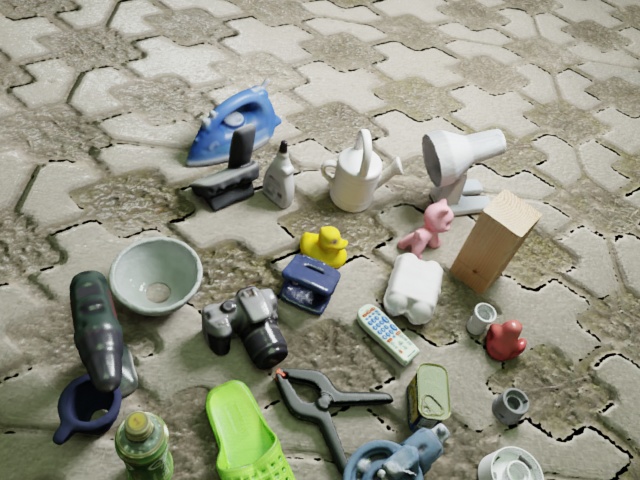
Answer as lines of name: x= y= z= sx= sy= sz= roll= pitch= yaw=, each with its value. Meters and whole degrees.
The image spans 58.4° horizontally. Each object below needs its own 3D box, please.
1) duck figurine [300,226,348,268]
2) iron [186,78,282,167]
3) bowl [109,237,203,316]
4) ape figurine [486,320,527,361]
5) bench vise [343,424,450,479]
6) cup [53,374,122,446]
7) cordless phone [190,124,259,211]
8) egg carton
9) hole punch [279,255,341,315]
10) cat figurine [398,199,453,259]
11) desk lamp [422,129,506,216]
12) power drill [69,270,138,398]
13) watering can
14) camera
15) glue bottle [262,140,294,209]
duck figurine: x=0.011 y=0.004 z=1.187 sx=0.104 sy=0.086 sz=0.077 roll=23 pitch=52 yaw=7
iron: x=-0.206 y=-0.275 z=1.323 sx=0.118 sy=0.141 sz=0.259 roll=40 pitch=56 yaw=19
bowl: x=-0.304 y=0.079 z=1.074 sx=0.167 sy=0.075 sz=0.167 roll=6 pitch=52 yaw=-7
ape figurine: x=0.365 y=0.188 z=1.113 sx=0.076 sy=0.092 sz=0.077 roll=-32 pitch=64 yaw=-30
bench vise: x=0.118 y=0.333 z=0.871 sx=0.121 sy=0.220 sz=0.208 roll=32 pitch=54 yaw=14
cup: x=-0.363 y=0.279 z=0.897 sx=0.091 sy=0.095 sz=0.118 roll=28 pitch=53 yaw=11
cordless phone: x=-0.198 y=-0.165 z=1.212 sx=0.148 sy=0.185 sz=0.094 roll=-31 pitch=64 yaw=-29
egg carton: x=0.190 y=0.098 z=1.161 sx=0.107 sy=0.069 sz=0.150 roll=19 pitch=52 yaw=4
hole punch: x=-0.020 y=0.075 z=1.124 sx=0.108 sy=0.091 sz=0.101 roll=23 pitch=52 yaw=7
cat figurine: x=0.239 y=-0.030 z=1.238 sx=0.128 sy=0.118 sz=0.067 roll=-34 pitch=65 yaw=-31
desk lamp: x=0.316 y=-0.160 z=1.292 sx=0.203 sy=0.213 sz=0.117 roll=-7 pitch=55 yaw=-16
power drill: x=-0.343 y=0.172 z=0.911 sx=0.076 sy=0.208 sz=0.229 roll=-15 pitch=57 yaw=-21
watering can: x=0.093 y=-0.161 z=1.261 sx=0.173 sy=0.194 sz=0.100 roll=-15 pitch=57 yaw=-21
camera: x=-0.126 y=0.163 z=1.029 sx=0.143 sy=0.101 sz=0.136 roll=-18 pitch=59 yaw=-23
glue bottle: x=-0.084 y=-0.147 z=1.229 sx=0.078 sy=0.173 sz=0.037 roll=41 pitch=57 yaw=20
